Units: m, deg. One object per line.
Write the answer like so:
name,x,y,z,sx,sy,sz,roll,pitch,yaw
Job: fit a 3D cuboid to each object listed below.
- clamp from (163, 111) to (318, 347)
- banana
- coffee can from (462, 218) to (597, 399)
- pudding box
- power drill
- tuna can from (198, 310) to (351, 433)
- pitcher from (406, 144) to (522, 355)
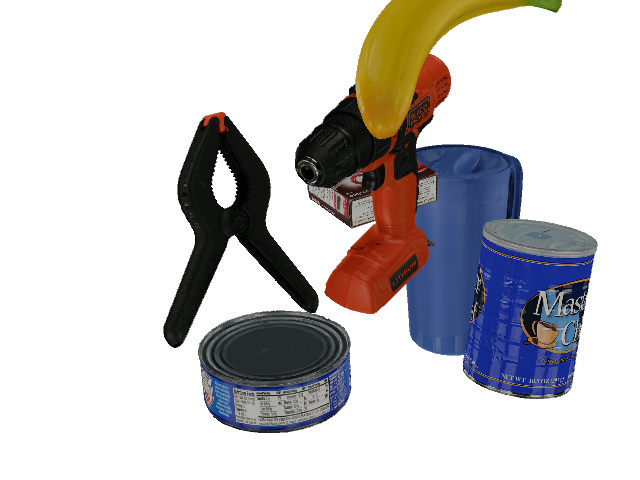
clamp,-0.075,-0.013,0.991,0.164,0.210,0.036,-3,1,-36
banana,0.071,-0.127,0.635,0.070,0.037,0.197,33,52,24
coffee can,0.191,0.061,0.982,0.103,0.140,0.103,6,16,-2
pudding box,0.055,-0.059,1.135,0.113,0.039,0.090,-20,32,-24
power drill,0.041,-0.036,0.843,0.057,0.188,0.184,24,42,27
tuna can,-0.025,0.073,0.604,0.086,0.034,0.086,-3,22,1
pitcher,0.170,0.009,1.301,0.149,0.243,0.145,1,23,9
